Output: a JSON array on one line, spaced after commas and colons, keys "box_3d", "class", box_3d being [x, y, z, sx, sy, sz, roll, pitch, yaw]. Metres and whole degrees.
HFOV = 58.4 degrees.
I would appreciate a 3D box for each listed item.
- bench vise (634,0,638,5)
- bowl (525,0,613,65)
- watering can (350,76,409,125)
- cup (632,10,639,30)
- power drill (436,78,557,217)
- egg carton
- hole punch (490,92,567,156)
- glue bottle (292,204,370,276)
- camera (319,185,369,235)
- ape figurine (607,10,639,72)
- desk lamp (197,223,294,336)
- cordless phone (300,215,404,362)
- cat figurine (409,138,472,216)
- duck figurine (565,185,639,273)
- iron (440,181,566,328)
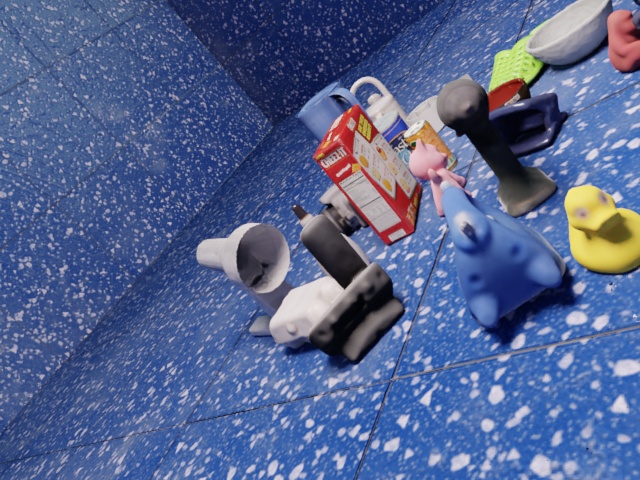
[{"box_3d": [0.523, -0.459, 0.921, 0.121, 0.220, 0.207, -38, 18, 13], "class": "bench vise"}, {"box_3d": [0.480, -0.384, 1.079, 0.167, 0.075, 0.167, -37, 18, 15], "class": "bowl"}, {"box_3d": [0.148, -0.321, 1.439, 0.101, 0.194, 0.172, -43, 18, -3], "class": "watering can"}, {"box_3d": [0.514, -0.315, 0.805, 0.117, 0.095, 0.092, -31, 20, 31], "class": "cup"}, {"box_3d": [0.234, -0.138, 0.793, 0.075, 0.209, 0.229, -37, 18, 16], "class": "power drill"}, {"box_3d": [-0.015, 0.122, 0.940, 0.150, 0.069, 0.107, -25, 24, 43], "class": "egg carton"}, {"box_3d": [0.328, -0.201, 0.938, 0.108, 0.091, 0.101, -16, 31, 54], "class": "hole punch"}, {"box_3d": [0.009, 0.004, 0.997, 0.078, 0.173, 0.037, -38, 18, 12], "class": "glue bottle"}, {"box_3d": [0.034, -0.059, 1.214, 0.137, 0.101, 0.143, -42, 17, 1], "class": "camera"}, {"box_3d": [0.477, -0.314, 0.886, 0.078, 0.092, 0.076, -51, 20, -27], "class": "ape figurine"}, {"box_3d": [-0.119, 0.072, 1.042, 0.202, 0.214, 0.118, -17, 30, 53], "class": "desk lamp"}, {"box_3d": [0.015, 0.067, 0.812, 0.148, 0.185, 0.094, -47, 18, -15], "class": "cordless phone"}, {"box_3d": [0.194, -0.118, 0.984, 0.067, 0.118, 0.128, -36, 18, 18], "class": "cat figurine"}, {"box_3d": [0.289, -0.021, 0.602, 0.077, 0.086, 0.104, -39, 18, 9], "class": "duck figurine"}, {"box_3d": [0.190, -0.011, 0.698, 0.118, 0.142, 0.258, -37, 18, 15], "class": "iron"}]
